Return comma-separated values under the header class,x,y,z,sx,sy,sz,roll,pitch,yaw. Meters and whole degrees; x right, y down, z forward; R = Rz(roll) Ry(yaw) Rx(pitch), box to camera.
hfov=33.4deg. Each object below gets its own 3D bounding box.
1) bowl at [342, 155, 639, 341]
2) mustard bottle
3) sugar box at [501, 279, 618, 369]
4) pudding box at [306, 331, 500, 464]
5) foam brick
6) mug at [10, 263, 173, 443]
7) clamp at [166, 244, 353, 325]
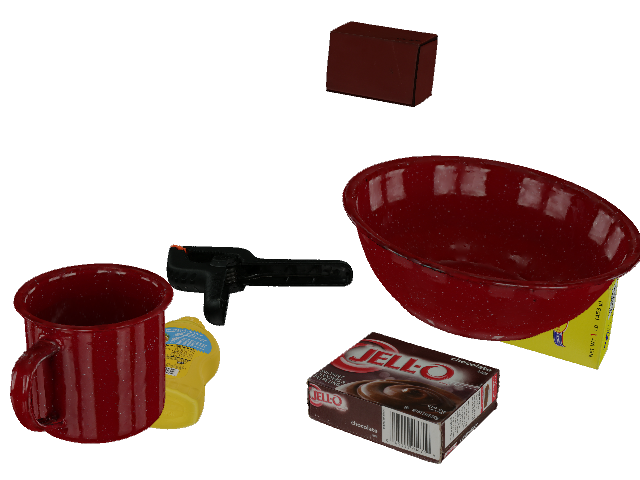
class,x,y,z,sx,sy,sz,roll,pitch,yaw
bowl,0.089,0.009,0.584,0.162,0.055,0.162,6,26,-3
mustard bottle,-0.167,0.140,1.225,0.096,0.058,0.191,6,25,4
sugar box,0.182,0.051,0.993,0.176,0.093,0.048,13,33,21
pudding box,0.060,0.111,0.775,0.114,0.039,0.089,16,29,31
foam brick,0.049,-0.144,0.867,0.078,0.051,0.052,13,24,19
mug,-0.140,0.073,0.637,0.093,0.081,0.117,11,24,22
clamp,-0.095,0.036,1.050,0.210,0.036,0.164,11,20,44
